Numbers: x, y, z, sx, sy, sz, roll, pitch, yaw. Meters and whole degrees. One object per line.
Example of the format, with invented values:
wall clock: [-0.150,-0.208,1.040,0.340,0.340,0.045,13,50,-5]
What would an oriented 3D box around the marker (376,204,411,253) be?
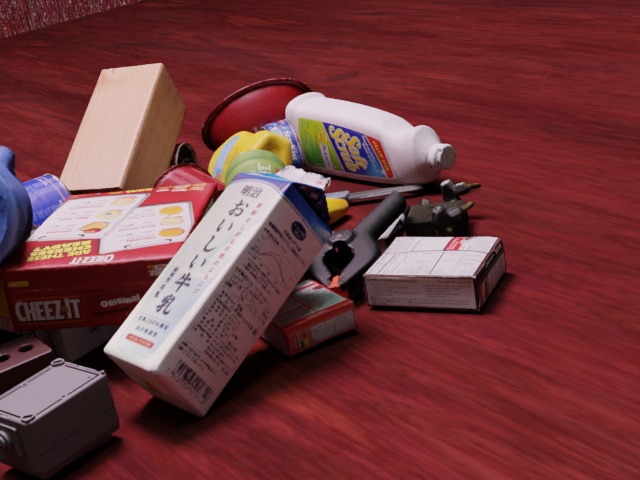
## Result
marker: [0.076,-0.011,1.143,0.020,0.020,0.121,-1,23,22]

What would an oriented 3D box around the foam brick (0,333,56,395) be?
foam brick: [-0.270,0.124,0.928,0.078,0.051,0.053,-24,26,-31]

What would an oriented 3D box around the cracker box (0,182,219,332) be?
cracker box: [-0.191,0.013,1.032,0.164,0.072,0.213,-5,21,6]

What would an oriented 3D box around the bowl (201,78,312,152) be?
bowl: [-0.074,-0.144,1.427,0.162,0.162,0.055,-17,64,-15]

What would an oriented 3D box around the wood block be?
wood block: [-0.245,-0.114,1.338,0.091,0.090,0.206,-4,52,19]

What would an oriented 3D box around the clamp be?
clamp: [0.033,0.004,1.067,0.120,0.039,0.171,-17,35,8]

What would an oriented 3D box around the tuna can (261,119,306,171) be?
tuna can: [-0.047,-0.108,1.352,0.033,0.086,0.086,-17,22,-12]

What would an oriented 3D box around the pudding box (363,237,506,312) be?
pudding box: [0.108,0.030,1.000,0.114,0.039,0.089,-1,24,28]

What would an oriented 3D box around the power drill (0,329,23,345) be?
power drill: [-0.382,0.095,0.986,0.188,0.057,0.184,-5,-17,40]

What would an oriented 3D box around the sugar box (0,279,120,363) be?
sugar box: [-0.279,0.071,1.072,0.177,0.048,0.093,6,27,38]

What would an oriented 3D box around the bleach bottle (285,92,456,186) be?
bleach bottle: [0.064,-0.122,1.309,0.068,0.102,0.251,-27,26,-34]

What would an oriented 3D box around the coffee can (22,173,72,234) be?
coffee can: [-0.356,-0.005,1.221,0.140,0.103,0.103,-26,26,-34]

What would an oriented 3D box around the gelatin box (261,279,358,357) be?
gelatin box: [-0.019,0.070,0.973,0.073,0.030,0.089,-21,21,-23]

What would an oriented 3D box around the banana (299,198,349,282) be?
banana: [-0.026,-0.003,1.156,0.069,0.037,0.197,19,30,8]

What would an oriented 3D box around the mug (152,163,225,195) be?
mug: [-0.142,-0.023,1.200,0.117,0.093,0.082,-51,40,-11]

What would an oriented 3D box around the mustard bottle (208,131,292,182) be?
mustard bottle: [-0.095,-0.085,1.304,0.058,0.096,0.192,18,-1,-22]

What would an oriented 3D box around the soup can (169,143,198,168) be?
soup can: [-0.220,-0.091,1.417,0.102,0.068,0.068,-4,23,18]

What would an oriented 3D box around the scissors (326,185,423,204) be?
scissors: [0.013,-0.041,1.251,0.202,0.016,0.096,-1,25,24]

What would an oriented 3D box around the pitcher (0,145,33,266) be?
pitcher: [-0.348,-0.012,1.023,0.145,0.149,0.243,-15,5,-14]
